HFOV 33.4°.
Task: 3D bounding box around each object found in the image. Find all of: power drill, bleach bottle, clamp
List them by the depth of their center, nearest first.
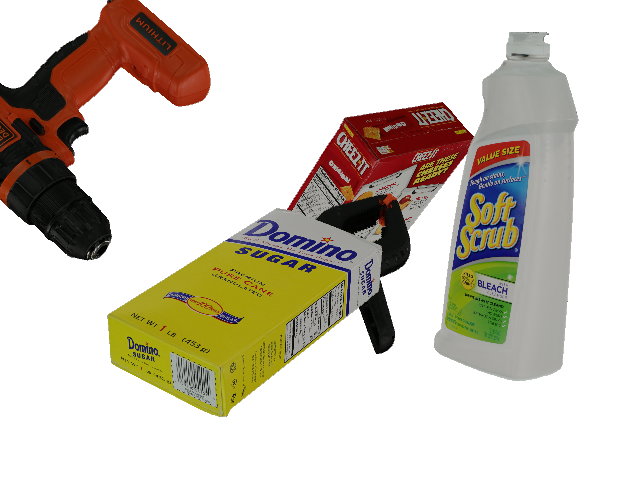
[{"bbox_3d":[0.141,-0.029,0.799,0.067,0.251,0.103,-8,16,-36],"label":"bleach bottle"},{"bbox_3d":[-0.175,-0.093,0.811,0.187,0.184,0.057,-40,-13,-27],"label":"power drill"},{"bbox_3d":[0.031,0.020,0.963,0.165,0.036,0.209,27,38,22],"label":"clamp"}]

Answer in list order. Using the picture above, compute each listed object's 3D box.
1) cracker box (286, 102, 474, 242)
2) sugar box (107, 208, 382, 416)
[{"bbox_3d":[0.049,-0.050,1.177,0.163,0.072,0.214,-16,-30,-43],"label":"cracker box"},{"bbox_3d":[-0.044,0.040,0.699,0.093,0.048,0.175,21,38,28],"label":"sugar box"}]
